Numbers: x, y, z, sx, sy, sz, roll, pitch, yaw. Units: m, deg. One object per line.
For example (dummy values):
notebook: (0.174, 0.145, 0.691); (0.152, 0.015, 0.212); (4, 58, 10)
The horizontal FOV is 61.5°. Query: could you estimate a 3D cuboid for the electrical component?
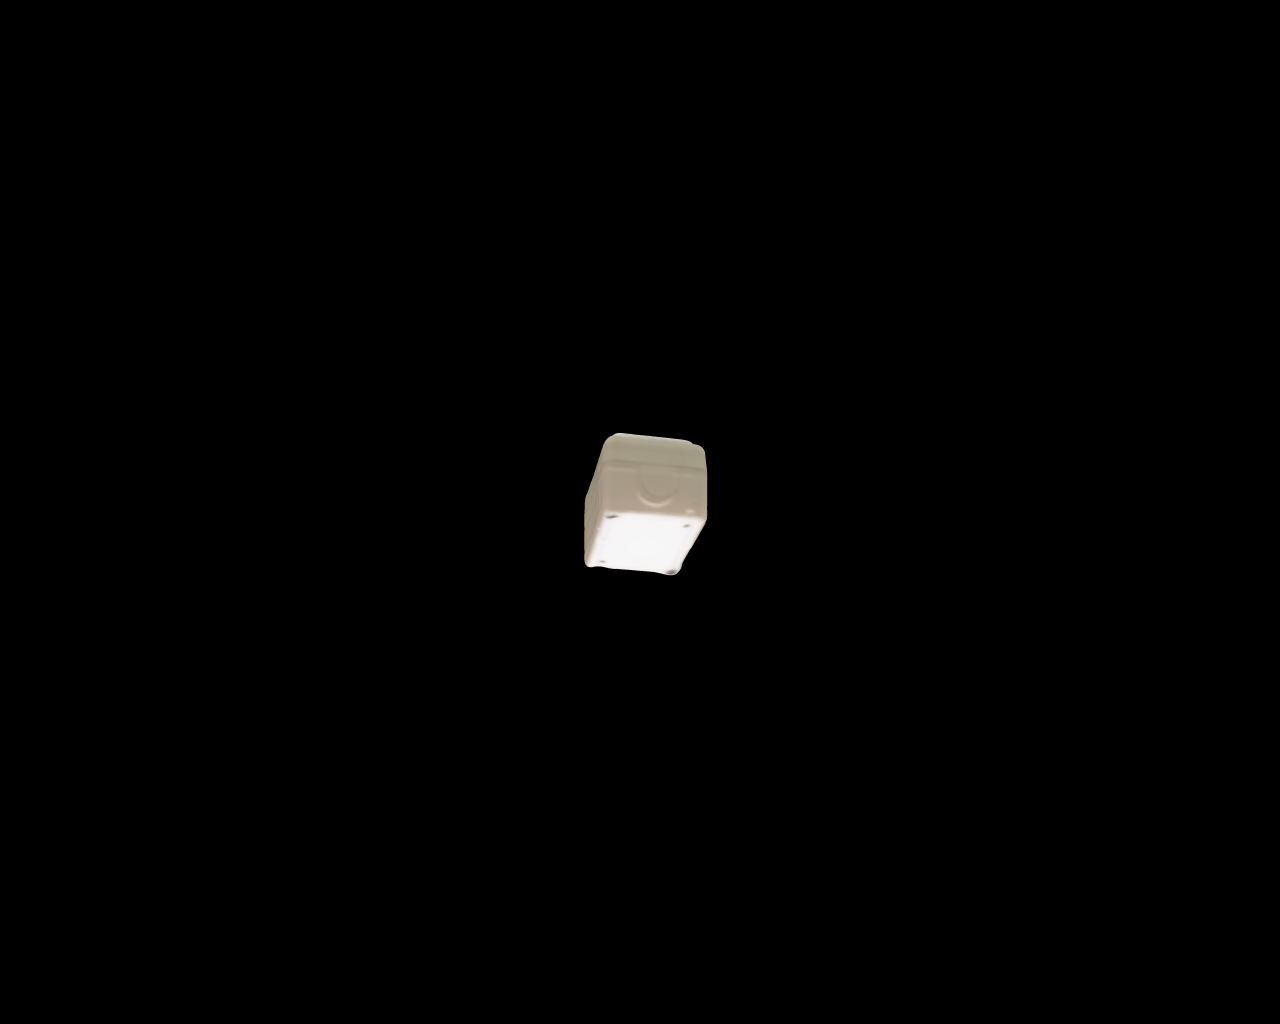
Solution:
electrical component: (0.001, -0.003, 0.650); (0.062, 0.061, 0.096); (5, -28, -10)
